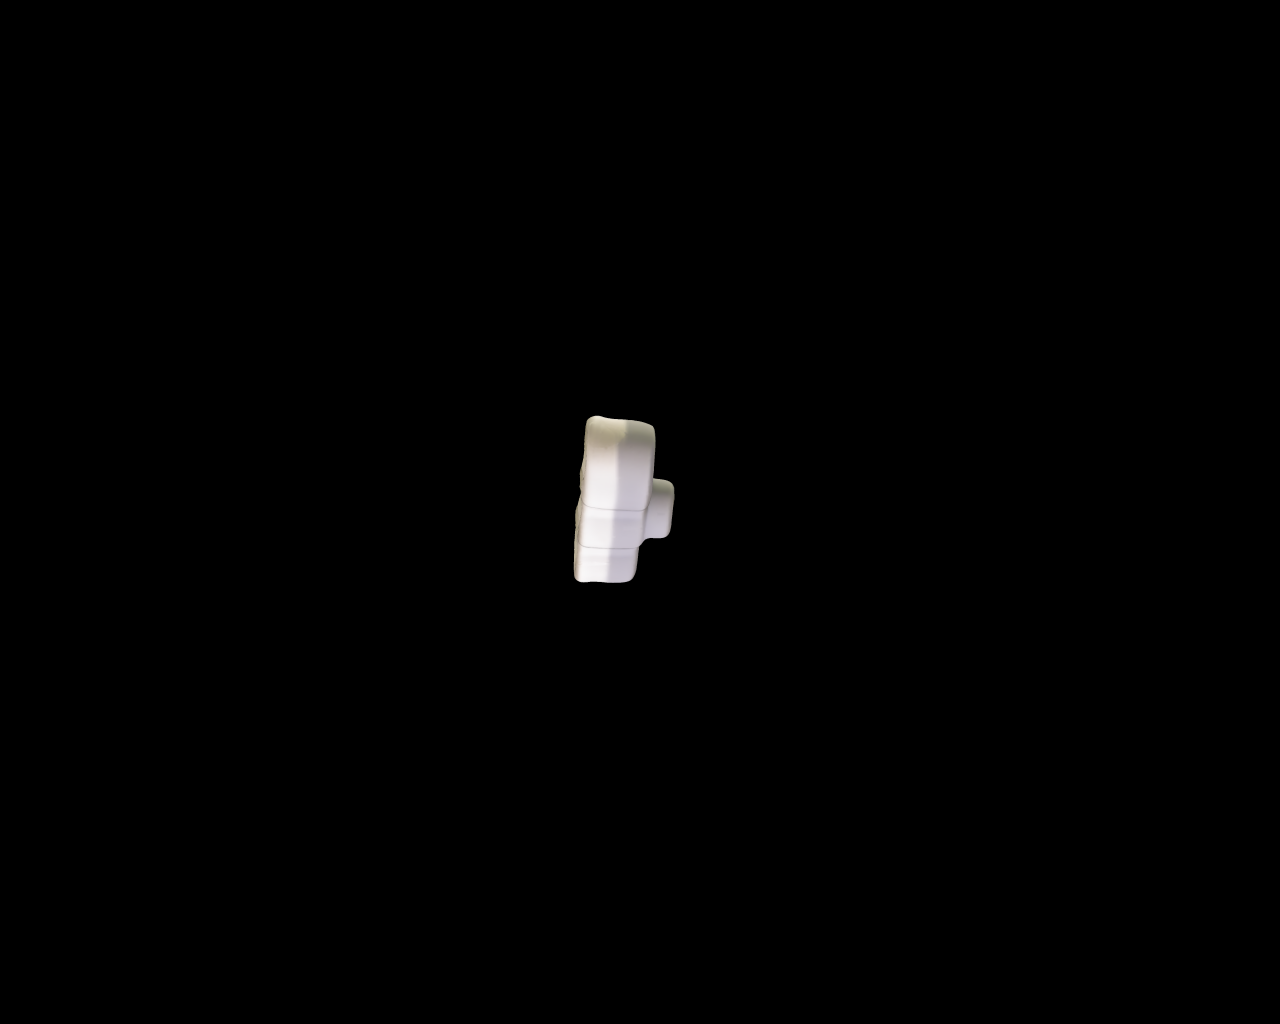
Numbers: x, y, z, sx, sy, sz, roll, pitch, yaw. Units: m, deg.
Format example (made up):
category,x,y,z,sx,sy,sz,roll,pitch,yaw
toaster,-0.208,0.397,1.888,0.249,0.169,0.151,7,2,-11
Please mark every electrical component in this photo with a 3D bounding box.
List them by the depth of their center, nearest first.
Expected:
category,x,y,z,sx,sy,sz,roll,pitch,yaw
electrical component,0.001,-0.003,0.650,0.074,0.052,0.138,3,-33,-5
